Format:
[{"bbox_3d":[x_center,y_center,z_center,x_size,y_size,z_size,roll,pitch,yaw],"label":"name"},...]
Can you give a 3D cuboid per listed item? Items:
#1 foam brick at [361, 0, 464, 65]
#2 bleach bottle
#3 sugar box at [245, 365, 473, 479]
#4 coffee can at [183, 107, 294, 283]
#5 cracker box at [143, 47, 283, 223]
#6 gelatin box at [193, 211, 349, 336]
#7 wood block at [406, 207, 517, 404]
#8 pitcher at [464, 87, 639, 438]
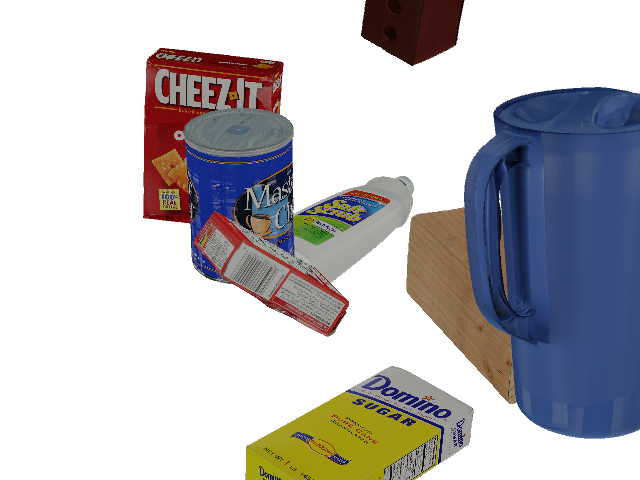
[{"bbox_3d":[0.067,-0.173,0.751,0.053,0.078,0.051,36,50,28],"label":"foam brick"},{"bbox_3d":[0.027,-0.021,1.290,0.103,0.068,0.250,22,38,30],"label":"bleach bottle"},{"bbox_3d":[0.034,0.166,0.867,0.093,0.048,0.175,26,37,38],"label":"sugar box"},{"bbox_3d":[-0.076,-0.044,1.025,0.103,0.140,0.103,0,29,0],"label":"coffee can"},{"bbox_3d":[-0.139,-0.126,1.359,0.164,0.214,0.072,7,24,5],"label":"cracker box"},{"bbox_3d":[-0.032,0.021,0.693,0.089,0.030,0.073,31,4,-26],"label":"gelatin box"},{"bbox_3d":[0.165,0.051,0.991,0.090,0.090,0.206,-8,28,-19],"label":"wood block"},{"bbox_3d":[0.185,0.018,0.770,0.149,0.243,0.145,0,20,13],"label":"pitcher"}]
